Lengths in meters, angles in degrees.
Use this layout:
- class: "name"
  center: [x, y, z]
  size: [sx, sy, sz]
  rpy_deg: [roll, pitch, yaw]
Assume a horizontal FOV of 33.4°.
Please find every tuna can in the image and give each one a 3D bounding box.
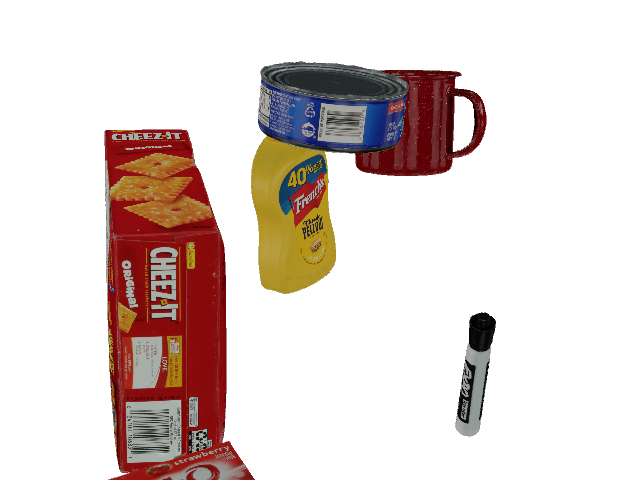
- class: "tuna can"
  center: [0.007, -0.078, 0.617]
  size: [0.086, 0.034, 0.086]
  rpy_deg: [5, 20, -2]

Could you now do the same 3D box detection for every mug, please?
- class: "mug"
  center: [0.080, -0.097, 0.879]
  size: [0.117, 0.081, 0.093]
  rpy_deg: [5, 13, 25]

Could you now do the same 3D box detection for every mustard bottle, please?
- class: "mustard bottle"
  center: [-0.029, -0.049, 1.090]
  size: [0.058, 0.192, 0.096]
  rpy_deg: [14, 31, 37]

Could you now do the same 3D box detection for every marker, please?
- class: "marker"
  center: [0.114, 0.099, 0.786]
  size: [0.020, 0.121, 0.020]
  rpy_deg: [0, 41, 0]

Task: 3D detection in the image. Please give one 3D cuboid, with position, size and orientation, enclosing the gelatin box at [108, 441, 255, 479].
- class: "gelatin box"
  center: [-0.076, 0.149, 0.571]
  size: [0.089, 0.030, 0.073]
  rpy_deg: [-14, 26, -21]

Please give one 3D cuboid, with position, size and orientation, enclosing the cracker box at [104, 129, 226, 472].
- class: "cracker box"
  center: [-0.110, 0.030, 0.734]
  size: [0.072, 0.164, 0.214]
  rpy_deg: [-2, 22, -11]
